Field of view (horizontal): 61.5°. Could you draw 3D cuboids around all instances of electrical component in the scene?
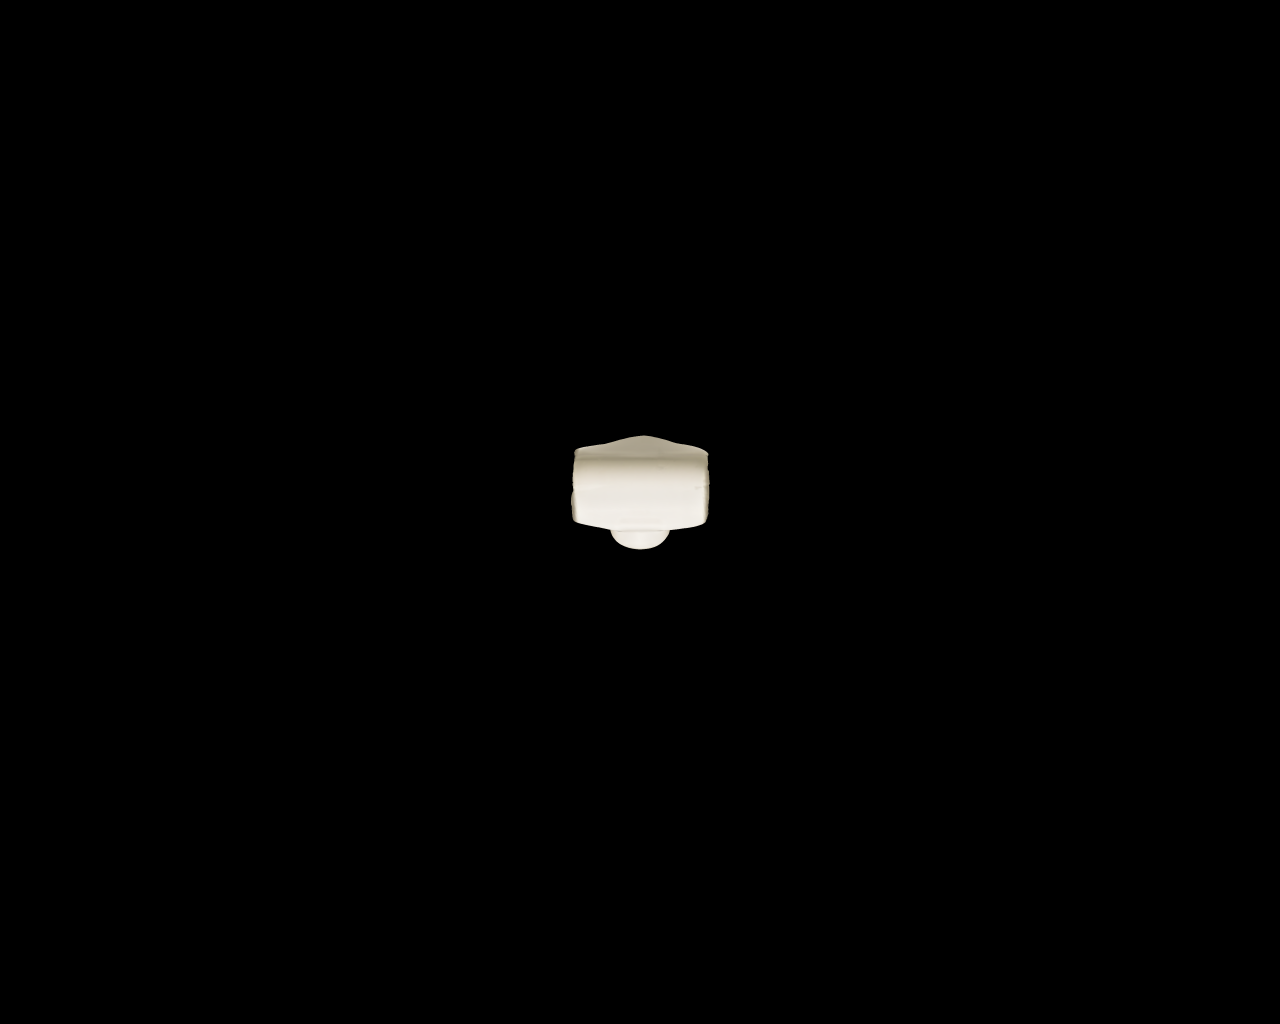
[{"bbox_3d":[0.001,-0.003,0.650,0.077,0.079,0.043,0,44,0],"label":"electrical component"}]
